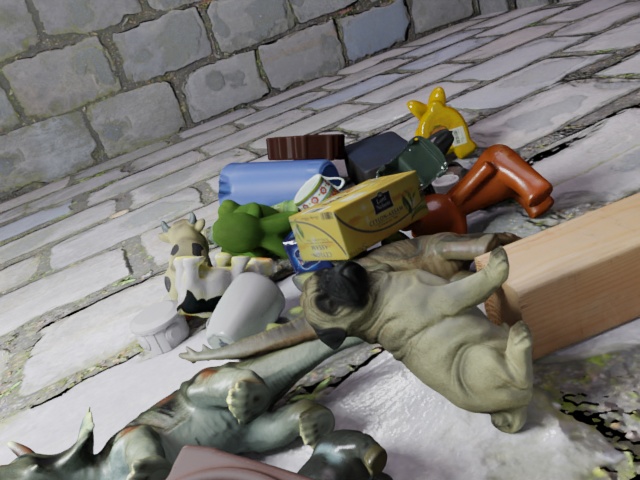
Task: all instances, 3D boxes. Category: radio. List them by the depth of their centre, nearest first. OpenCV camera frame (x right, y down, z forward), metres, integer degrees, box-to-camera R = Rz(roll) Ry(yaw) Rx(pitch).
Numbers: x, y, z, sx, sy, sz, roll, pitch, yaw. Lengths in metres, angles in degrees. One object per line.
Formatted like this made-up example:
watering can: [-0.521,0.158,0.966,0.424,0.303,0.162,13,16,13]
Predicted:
radio: [0.134,-0.164,1.153,0.131,0.073,0.230,-19,25,-2]

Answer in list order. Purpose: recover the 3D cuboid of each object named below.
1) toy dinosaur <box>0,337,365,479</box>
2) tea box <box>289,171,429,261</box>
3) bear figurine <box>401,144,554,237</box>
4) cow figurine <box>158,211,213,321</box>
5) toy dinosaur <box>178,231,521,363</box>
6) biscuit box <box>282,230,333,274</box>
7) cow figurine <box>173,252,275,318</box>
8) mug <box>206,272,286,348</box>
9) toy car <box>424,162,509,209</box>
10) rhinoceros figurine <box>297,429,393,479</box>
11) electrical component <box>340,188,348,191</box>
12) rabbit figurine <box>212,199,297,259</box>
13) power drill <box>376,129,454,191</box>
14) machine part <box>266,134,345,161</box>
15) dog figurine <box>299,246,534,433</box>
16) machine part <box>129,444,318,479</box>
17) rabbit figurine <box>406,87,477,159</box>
toy dinosaur: [-0.125,0.186,0.532,0.405,0.131,0.192,-24,17,-31]
tea box: [0.055,-0.033,0.726,0.169,0.068,0.098,-26,14,-36]
bear figurine: [0.225,-0.045,0.795,0.196,0.120,0.132,-42,66,9]
cow figurine: [-0.225,0.035,0.914,0.085,0.127,0.195,-17,25,-2]
toy dinosaur: [0.064,0.066,0.668,0.471,0.105,0.199,-19,14,-22]
biscuit box: [-0.002,-0.003,0.852,0.059,0.062,0.203,-18,11,14]
cow figurine: [-0.141,0.068,0.826,0.167,0.098,0.068,1,-1,-39]
mug: [-0.116,0.107,0.736,0.110,0.080,0.107,-8,32,31]
toy car: [0.259,-0.104,0.950,0.089,0.053,0.202,-31,27,-18]
rhinoceros figurine: [-0.022,0.220,0.420,0.190,0.073,0.112,-34,29,-32]
electrical component: [0.053,-0.061,1.015,0.075,0.047,0.119,-12,25,19]
rabbit figurine: [-0.115,-0.004,0.913,0.159,0.121,0.170,6,4,10]
power drill: [0.151,-0.118,0.897,0.232,0.086,0.207,-43,5,3]
machine part: [-0.033,-0.202,1.184,0.179,0.056,0.179,-2,10,0]
dog figurine: [0.084,0.098,0.500,0.191,0.121,0.172,-10,61,3]
machine part: [-0.051,0.232,0.299,0.201,0.087,0.201,4,56,28]
rabbit figurine: [0.248,-0.237,1.161,0.122,0.162,0.173,-26,3,14]
